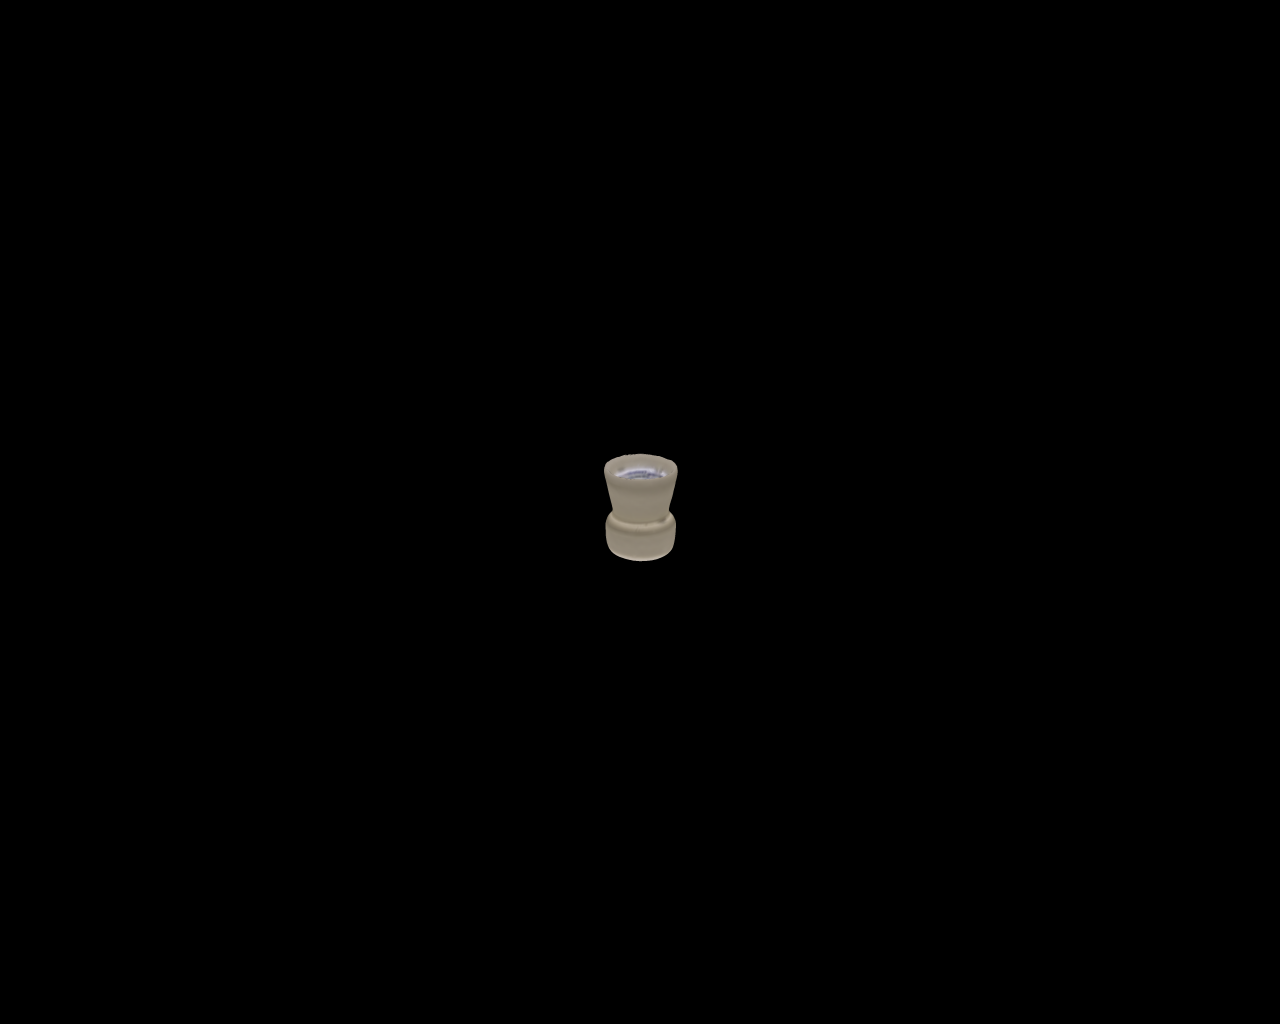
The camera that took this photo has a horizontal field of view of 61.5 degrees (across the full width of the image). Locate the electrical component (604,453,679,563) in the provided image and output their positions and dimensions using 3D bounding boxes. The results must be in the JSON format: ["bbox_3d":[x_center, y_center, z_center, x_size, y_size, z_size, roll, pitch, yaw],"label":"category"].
[{"bbox_3d":[0.001,-0.003,0.650,0.045,0.055,0.045,0,24,0],"label":"electrical component"}]
